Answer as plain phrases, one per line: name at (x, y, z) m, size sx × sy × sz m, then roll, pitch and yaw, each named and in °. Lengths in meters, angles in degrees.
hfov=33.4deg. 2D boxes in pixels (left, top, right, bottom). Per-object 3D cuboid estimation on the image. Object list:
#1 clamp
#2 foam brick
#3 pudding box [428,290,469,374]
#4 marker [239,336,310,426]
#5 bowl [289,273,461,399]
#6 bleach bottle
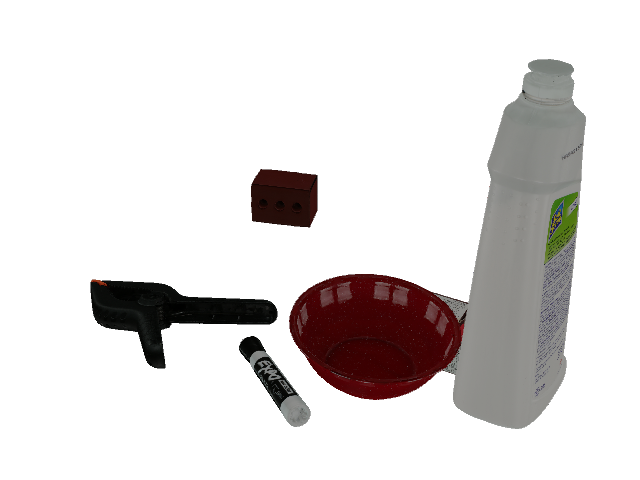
clamp at (-0.172, 0.077, 1.091) m, size 0.210 × 0.036 × 0.164 m, roll 11°, pitch 20°, yaw 33°
foam brick at (-0.045, -0.054, 1.347) m, size 0.078 × 0.053 × 0.051 m, roll 6°, pitch 29°, yaw 11°
pudding box at (0.120, 0.099, 1.224) m, size 0.114 × 0.090 × 0.039 m, roll 15°, pitch 45°, yaw 27°
marker at (-0.038, 0.106, 0.829) m, size 0.020 × 0.020 × 0.121 m, roll 0°, pitch 21°, yaw -23°
bowl at (0.049, 0.100, 1.010) m, size 0.162 × 0.055 × 0.162 m, roll 3°, pitch 35°, yaw -2°
bleach bottle at (0.141, 0.000, 0.719) m, size 0.068 × 0.251 × 0.102 m, roll 17°, pitch 32°, yaw 24°
